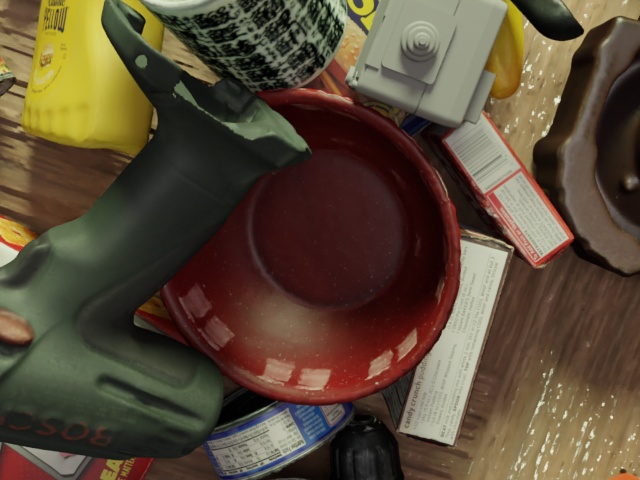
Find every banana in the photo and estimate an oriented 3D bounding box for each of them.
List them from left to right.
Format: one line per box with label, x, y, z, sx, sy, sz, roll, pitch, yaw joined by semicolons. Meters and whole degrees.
banana;0.105;-0.173;0.574;0.037;0.070;0.198;21;87;-40

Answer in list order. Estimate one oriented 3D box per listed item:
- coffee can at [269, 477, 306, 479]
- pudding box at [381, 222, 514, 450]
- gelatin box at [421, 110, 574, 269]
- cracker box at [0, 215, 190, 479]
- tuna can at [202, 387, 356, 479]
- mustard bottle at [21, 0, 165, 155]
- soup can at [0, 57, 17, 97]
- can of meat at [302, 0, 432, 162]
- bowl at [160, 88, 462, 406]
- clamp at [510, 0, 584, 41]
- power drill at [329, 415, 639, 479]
coffee can;-0.028;0.211;0.570;0.102;0.102;0.140;23;124;-6
pudding box;0.067;0.048;0.588;0.039;0.090;0.113;13;96;-4
gelatin box;0.096;-0.030;0.589;0.030;0.073;0.089;-37;99;2
cracker box;-0.188;0.075;0.587;0.213;0.072;0.164;28;93;-5
tuna can;-0.025;0.099;0.592;0.086;0.086;0.034;-27;96;0
mustard bottle;-0.109;-0.144;0.552;0.058;0.096;0.192;7;97;-33
soup can;-0.219;-0.108;0.563;0.068;0.068;0.102;-35;98;1
can of meat;0.022;-0.096;0.585;0.084;0.057;0.102;-36;98;4
bowl;-0.004;0.001;0.549;0.162;0.055;0.162;4;103;16
clamp;0.082;-0.163;0.541;0.172;0.039;0.120;13;74;34
power drill;0.099;0.185;0.625;0.187;0.057;0.184;-5;101;0
